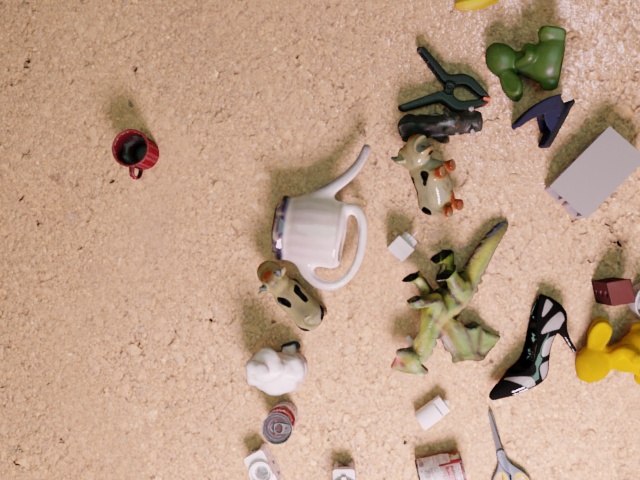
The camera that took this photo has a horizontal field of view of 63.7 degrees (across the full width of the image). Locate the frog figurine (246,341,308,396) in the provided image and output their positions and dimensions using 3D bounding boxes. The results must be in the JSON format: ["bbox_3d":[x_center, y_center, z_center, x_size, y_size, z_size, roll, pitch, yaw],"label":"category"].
[{"bbox_3d":[-0.099,0.295,1.150,0.137,0.159,0.123,-4,88,5],"label":"frog figurine"}]

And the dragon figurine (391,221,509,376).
[{"bbox_3d":[0.320,0.156,1.164,0.412,0.122,0.241,-32,102,-11],"label":"dragon figurine"}]

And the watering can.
[{"bbox_3d":[0.004,-0.060,1.197,0.224,0.103,0.349,7,86,7],"label":"watering can"}]
